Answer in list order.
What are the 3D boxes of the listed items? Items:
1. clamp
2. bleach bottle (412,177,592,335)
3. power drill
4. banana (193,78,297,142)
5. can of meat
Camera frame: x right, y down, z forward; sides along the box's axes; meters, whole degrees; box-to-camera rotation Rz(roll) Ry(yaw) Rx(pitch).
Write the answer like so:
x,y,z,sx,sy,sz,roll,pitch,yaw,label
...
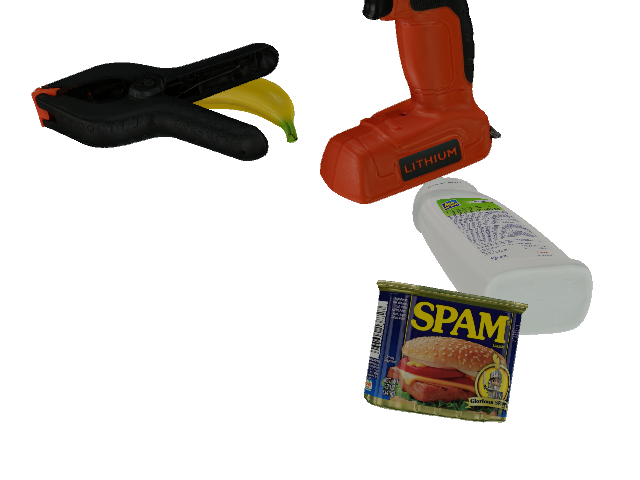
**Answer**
x,y,z,sx,sy,sz,roll,pitch,yaw,label
-0.108,-0.101,0.737,0.171,0.039,0.120,6,37,9,clamp
0.154,-0.001,0.999,0.102,0.068,0.251,-3,26,-12,bleach bottle
0.032,-0.117,0.589,0.184,0.188,0.057,-20,36,-22,power drill
-0.107,-0.146,1.108,0.198,0.037,0.069,9,46,19,banana
0.084,0.076,0.729,0.102,0.084,0.057,10,-3,-14,can of meat
